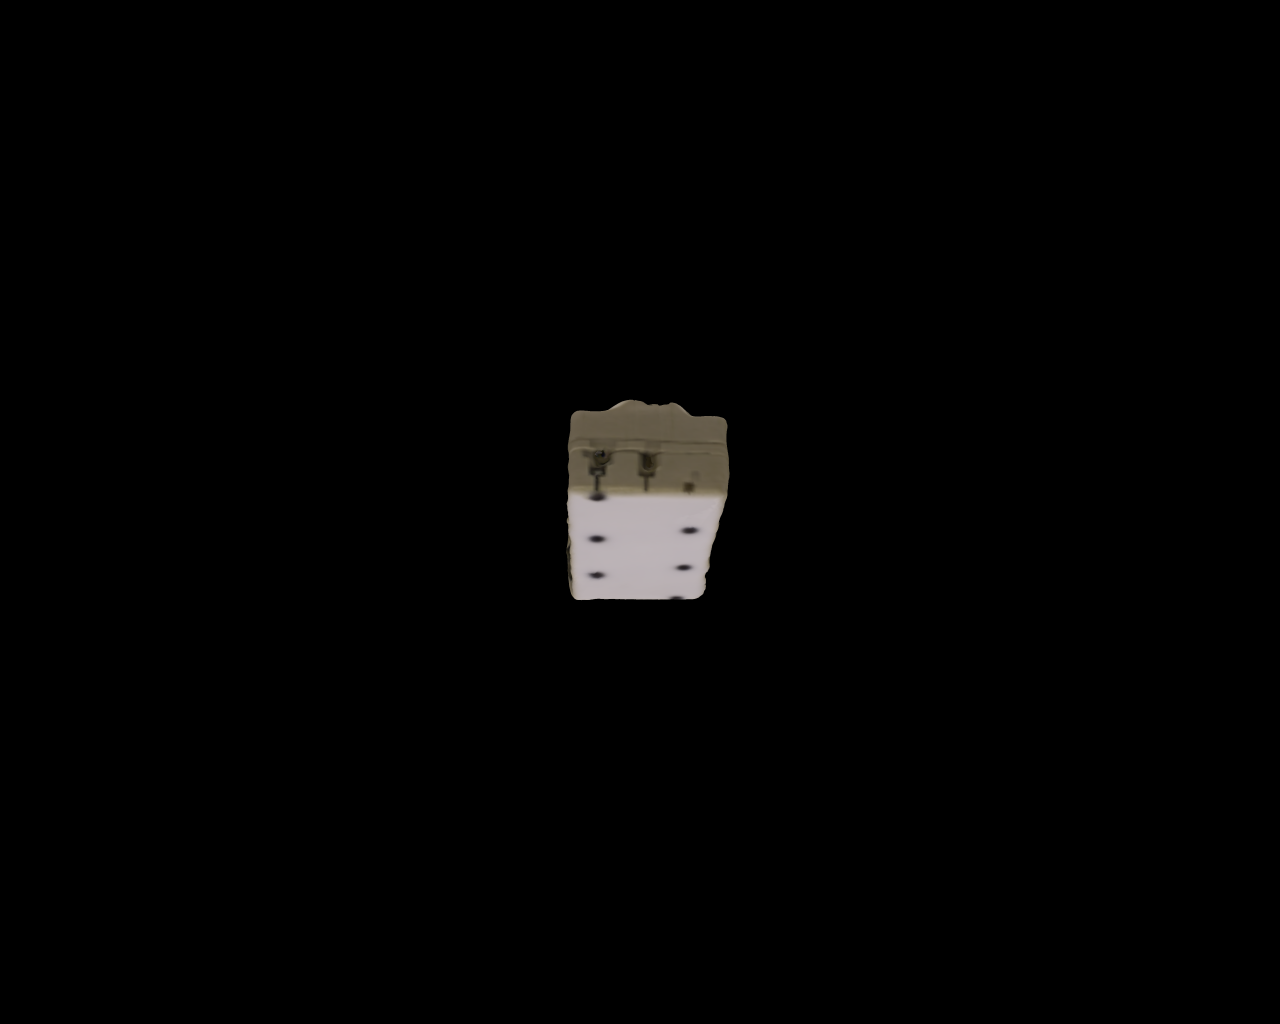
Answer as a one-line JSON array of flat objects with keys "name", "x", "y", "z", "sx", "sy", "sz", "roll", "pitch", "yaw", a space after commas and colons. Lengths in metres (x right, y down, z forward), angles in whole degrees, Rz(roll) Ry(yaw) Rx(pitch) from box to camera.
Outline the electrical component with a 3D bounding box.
[{"name": "electrical component", "x": 0.001, "y": -0.003, "z": 0.650, "sx": 0.089, "sy": 0.062, "sz": 0.150, "roll": 2, "pitch": -27, "yaw": -3}]
